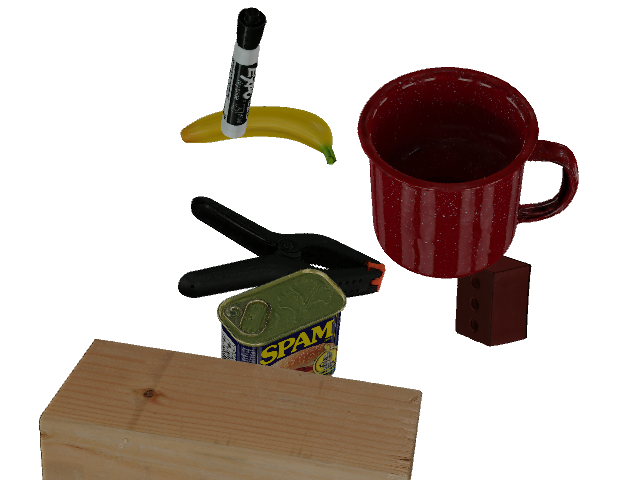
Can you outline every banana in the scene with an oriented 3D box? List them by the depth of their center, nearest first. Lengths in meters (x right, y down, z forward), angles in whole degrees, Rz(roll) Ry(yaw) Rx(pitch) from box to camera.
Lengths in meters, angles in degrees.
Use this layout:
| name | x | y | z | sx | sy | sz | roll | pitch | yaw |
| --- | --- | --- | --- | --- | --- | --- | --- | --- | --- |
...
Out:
| name | x | y | z | sx | sy | sz | roll | pitch | yaw |
| --- | --- | --- | --- | --- | --- | --- | --- | --- | --- |
| banana | -0.067 | -0.133 | 1.268 | 0.198 | 0.037 | 0.069 | 8 | 40 | 18 |

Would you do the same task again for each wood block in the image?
| name | x | y | z | sx | sy | sz | roll | pitch | yaw |
| --- | --- | --- | --- | --- | --- | --- | --- | --- | --- |
| wood block | -0.050 | 0.131 | 0.633 | 0.206 | 0.090 | 0.090 | 8 | 28 | 8 |

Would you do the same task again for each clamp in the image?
| name | x | y | z | sx | sy | sz | roll | pitch | yaw |
| --- | --- | --- | --- | --- | --- | --- | --- | --- | --- |
| clamp | -0.041 | 0.024 | 1.058 | 0.210 | 0.036 | 0.164 | 14 | 31 | -2 |

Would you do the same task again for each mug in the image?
| name | x | y | z | sx | sy | sz | roll | pitch | yaw |
| --- | --- | --- | --- | --- | --- | --- | --- | --- | --- |
| mug | 0.080 | -0.033 | 0.581 | 0.117 | 0.093 | 0.081 | 1 | -41 | 6 |

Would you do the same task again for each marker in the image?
| name | x | y | z | sx | sy | sz | roll | pitch | yaw |
| --- | --- | --- | --- | --- | --- | --- | --- | --- | --- |
| marker | -0.054 | -0.116 | 0.743 | 0.020 | 0.020 | 0.121 | 0 | -33 | -12 |

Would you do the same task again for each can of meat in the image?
| name | x | y | z | sx | sy | sz | roll | pitch | yaw |
| --- | --- | --- | --- | --- | --- | --- | --- | --- | --- |
| can of meat | -0.032 | 0.082 | 0.867 | 0.101 | 0.084 | 0.057 | -21 | 46 | -27 |

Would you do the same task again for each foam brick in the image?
| name | x | y | z | sx | sy | sz | roll | pitch | yaw |
| --- | --- | --- | --- | --- | --- | --- | --- | --- | --- |
| foam brick | 0.169 | 0.057 | 1.046 | 0.051 | 0.078 | 0.053 | -11 | 19 | -34 |
